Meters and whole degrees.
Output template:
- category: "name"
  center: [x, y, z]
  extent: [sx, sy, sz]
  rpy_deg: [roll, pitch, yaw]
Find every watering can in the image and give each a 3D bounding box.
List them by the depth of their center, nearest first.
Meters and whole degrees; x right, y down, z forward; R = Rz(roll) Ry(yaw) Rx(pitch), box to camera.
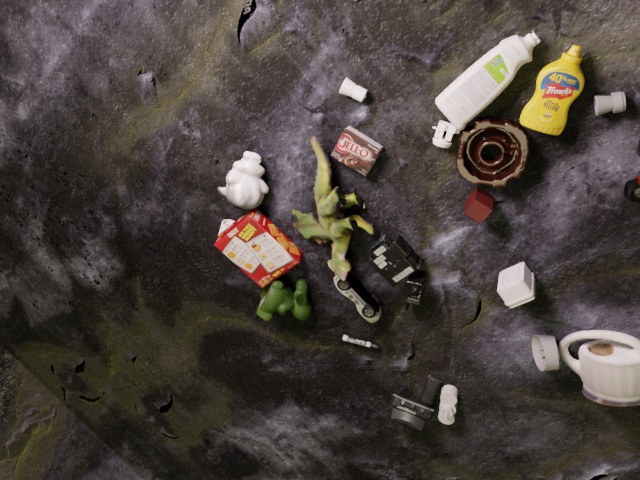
- category: "watering can"
  center: [0.813, 0.339, 1.345]
  extent: [0.347, 0.106, 0.220]
  rpy_deg: [2, 119, 36]

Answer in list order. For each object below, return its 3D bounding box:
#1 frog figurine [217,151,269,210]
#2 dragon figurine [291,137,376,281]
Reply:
- category: "frog figurine"
  center: [-0.204, -0.169, 1.485]
  extent: [0.136, 0.125, 0.157]
  rpy_deg: [23, 121, -32]
- category: "dragon figurine"
  center: [0.004, -0.074, 1.467]
  extent: [0.240, 0.124, 0.408]
  rpy_deg: [-21, 99, 38]
